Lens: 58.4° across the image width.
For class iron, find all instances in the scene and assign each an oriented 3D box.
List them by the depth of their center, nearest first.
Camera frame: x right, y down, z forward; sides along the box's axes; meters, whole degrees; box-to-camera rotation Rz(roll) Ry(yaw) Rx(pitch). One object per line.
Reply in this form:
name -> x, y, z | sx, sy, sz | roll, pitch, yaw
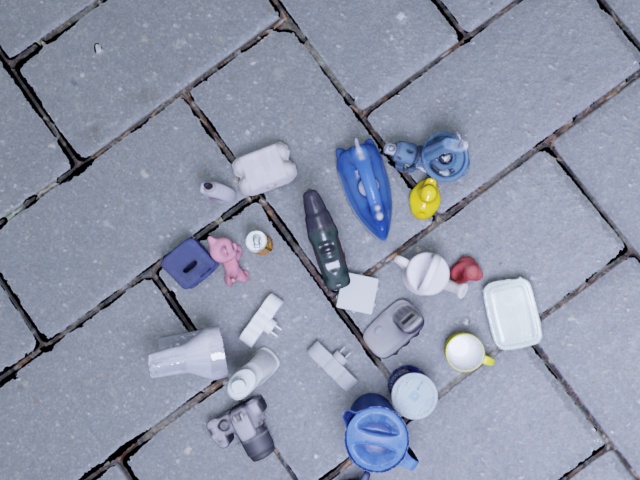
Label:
iron -> 0.120, -0.121, 1.374 | 0.118, 0.141, 0.258 | -19, 85, 1

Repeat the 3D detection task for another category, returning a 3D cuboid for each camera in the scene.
camera -> -0.179, 0.461, 1.358 | 0.143, 0.101, 0.137 | -28, 84, 0

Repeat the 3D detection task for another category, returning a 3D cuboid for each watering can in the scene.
watering can -> 0.256, 0.080, 1.325 | 0.172, 0.194, 0.101 | 5, 85, 3

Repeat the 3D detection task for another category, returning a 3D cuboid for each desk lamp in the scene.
desk lamp -> -0.298, 0.269, 1.323 | 0.203, 0.213, 0.118 | -11, 85, 2

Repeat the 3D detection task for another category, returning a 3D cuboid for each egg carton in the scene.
egg carton -> -0.137, -0.175, 1.426 | 0.150, 0.069, 0.107 | -22, 84, 1

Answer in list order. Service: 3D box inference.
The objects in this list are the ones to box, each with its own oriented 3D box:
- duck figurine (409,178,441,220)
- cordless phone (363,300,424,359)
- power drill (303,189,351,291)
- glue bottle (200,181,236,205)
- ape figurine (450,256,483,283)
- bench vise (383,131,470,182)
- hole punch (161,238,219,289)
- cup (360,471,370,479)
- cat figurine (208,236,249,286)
duck figurine -> 0.259, -0.103, 1.394 | 0.077, 0.086, 0.105 | 15, 86, 4
cordless phone -> 0.175, 0.210, 1.321 | 0.147, 0.185, 0.094 | -45, 84, -2
power drill -> 0.012, 0.005, 1.334 | 0.075, 0.208, 0.230 | -19, 84, 1
glue bottle -> -0.253, -0.118, 1.374 | 0.078, 0.173, 0.037 | 8, 85, 4
ape figurine -> 0.355, 0.076, 1.372 | 0.077, 0.092, 0.076 | 19, 86, 4
bench vise -> 0.258, -0.193, 1.335 | 0.207, 0.220, 0.121 | -9, 85, 2
hole punch -> -0.316, 0.058, 1.403 | 0.108, 0.091, 0.101 | -41, 85, -1
cup -> 0.084, 0.585, 1.339 | 0.091, 0.095, 0.118 | 26, 87, 5
cat figurine -> -0.225, 0.047, 1.386 | 0.067, 0.118, 0.128 | -19, 84, 1
